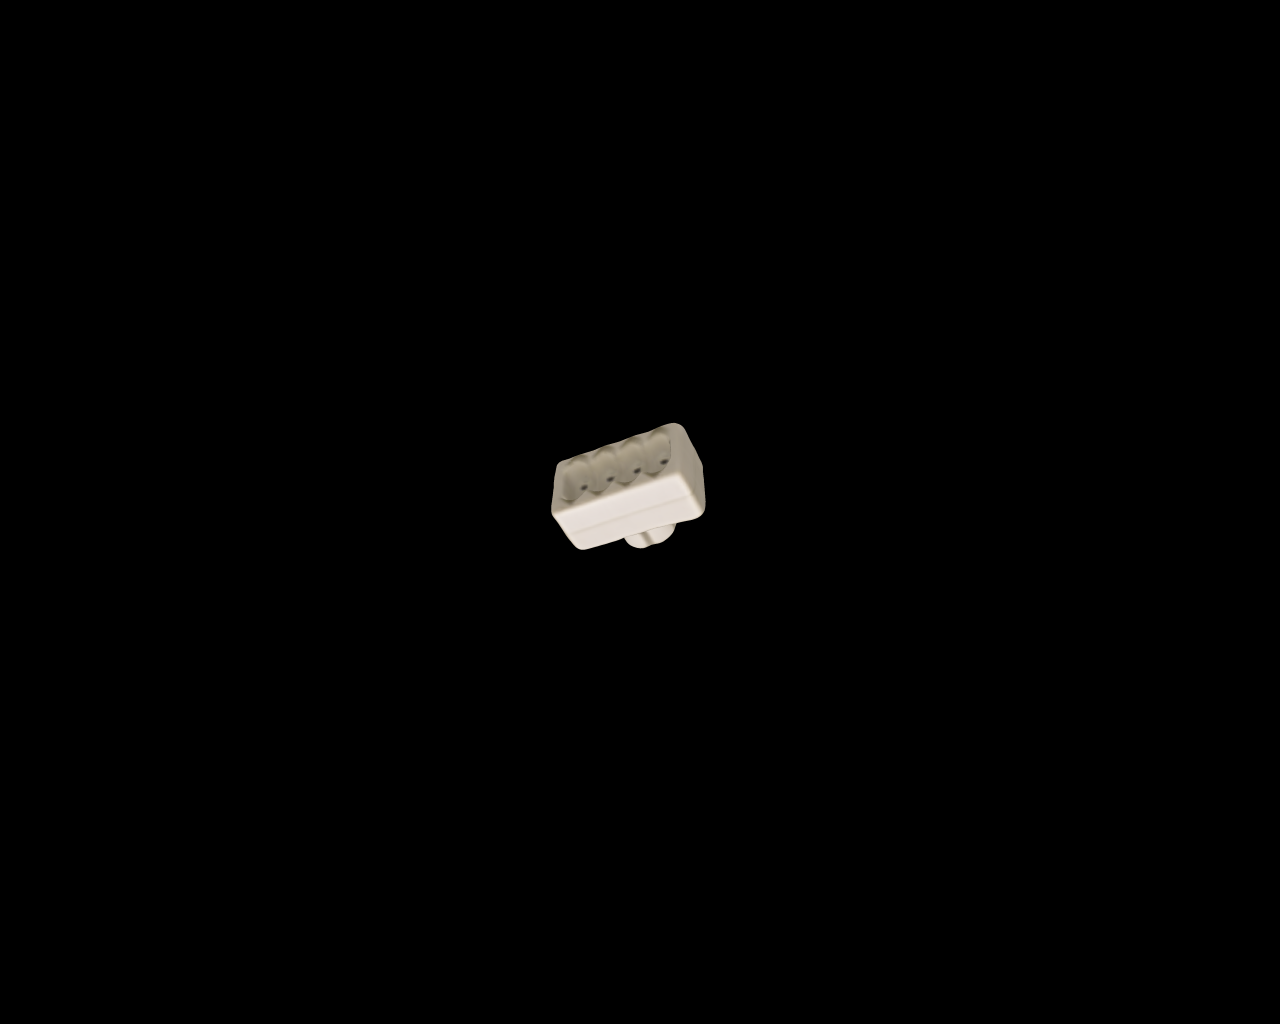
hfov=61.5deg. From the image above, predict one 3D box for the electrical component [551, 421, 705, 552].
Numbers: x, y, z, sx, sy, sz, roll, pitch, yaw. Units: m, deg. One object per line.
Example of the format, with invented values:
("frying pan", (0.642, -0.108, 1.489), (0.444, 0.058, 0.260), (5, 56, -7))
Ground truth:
("electrical component", (0.001, -0.003, 0.650), (0.083, 0.047, 0.075), (-17, -48, 16))
